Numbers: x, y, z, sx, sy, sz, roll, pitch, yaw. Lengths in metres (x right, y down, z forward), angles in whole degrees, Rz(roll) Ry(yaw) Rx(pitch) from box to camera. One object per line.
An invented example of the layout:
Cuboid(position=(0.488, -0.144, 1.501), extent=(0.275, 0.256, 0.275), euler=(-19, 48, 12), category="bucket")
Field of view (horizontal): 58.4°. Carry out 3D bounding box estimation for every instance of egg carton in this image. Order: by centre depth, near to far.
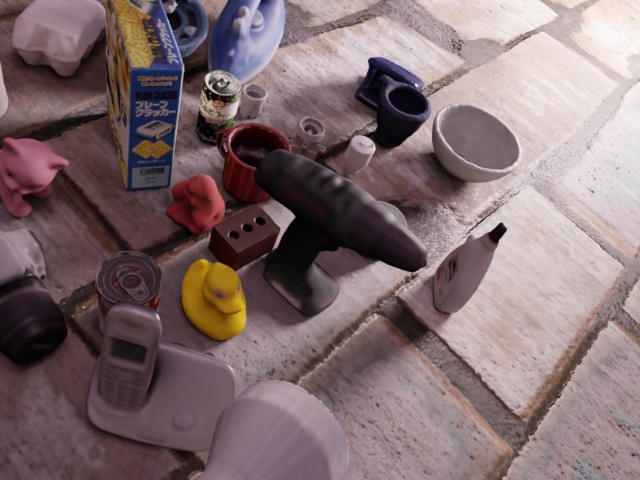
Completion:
Cuboid(position=(-0.397, -0.325, 0.884), extent=(0.107, 0.069, 0.150), euler=(18, 51, -7), category="egg carton")

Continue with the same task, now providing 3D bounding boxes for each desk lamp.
Cuboid(position=(-0.086, 0.241, 0.492), extent=(0.118, 0.213, 0.204), euler=(40, 52, 11), category="desk lamp")

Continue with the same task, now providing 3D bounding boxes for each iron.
Cuboid(position=(-0.124, -0.376, 0.977), extent=(0.119, 0.141, 0.258), euler=(18, 51, -7), category="iron")

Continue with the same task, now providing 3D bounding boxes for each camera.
Cuboid(position=(-0.342, 0.065, 0.599), extent=(0.143, 0.100, 0.136), euler=(-31, 70, -35), category="camera")

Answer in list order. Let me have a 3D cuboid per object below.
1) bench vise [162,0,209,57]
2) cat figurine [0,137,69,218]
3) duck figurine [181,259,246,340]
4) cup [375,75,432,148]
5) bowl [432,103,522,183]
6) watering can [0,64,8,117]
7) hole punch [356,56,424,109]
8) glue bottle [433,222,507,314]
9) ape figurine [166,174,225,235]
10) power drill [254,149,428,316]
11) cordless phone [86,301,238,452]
Cuboid(position=(-0.237, -0.380, 0.888), extent=(0.122, 0.219, 0.207), euler=(-3, 56, -22), category="bench vise")
Cuboid(position=(-0.371, -0.093, 0.693), extent=(0.128, 0.117, 0.067), euler=(29, 51, 2), category="cat figurine")
Cuboid(position=(-0.124, 0.060, 0.694), extent=(0.078, 0.086, 0.104), euler=(-20, 64, -31), category="duck figurine")
Cuboid(position=(0.124, -0.215, 0.982), extent=(0.092, 0.095, 0.117), euler=(-20, 64, -31), category="cup")
Cuboid(position=(0.262, -0.157, 1.004), extent=(0.168, 0.074, 0.167), euler=(10, 52, -13), category="bowl")
Cuboid(position=(-0.456, -0.239, 0.719), extent=(0.172, 0.194, 0.101), euler=(38, 51, 9), category="watering can")
Cuboid(position=(0.133, -0.295, 1.046), extent=(0.108, 0.091, 0.101), euler=(32, 51, 5), category="hole punch")
Cuboid(position=(0.207, 0.029, 0.783), extent=(0.037, 0.173, 0.078), euler=(13, 52, -11), category="glue bottle")
Cuboid(position=(-0.161, -0.053, 0.759), extent=(0.076, 0.092, 0.077), euler=(-1, 56, -21), category="ape figurine")
Cuboid(position=(0.006, 0.003, 0.705), extent=(0.229, 0.208, 0.076), euler=(41, 52, 11), category="power drill")
Cuboid(position=(-0.151, 0.132, 0.566), extent=(0.148, 0.185, 0.094), euler=(15, 51, -9), category="cordless phone")
